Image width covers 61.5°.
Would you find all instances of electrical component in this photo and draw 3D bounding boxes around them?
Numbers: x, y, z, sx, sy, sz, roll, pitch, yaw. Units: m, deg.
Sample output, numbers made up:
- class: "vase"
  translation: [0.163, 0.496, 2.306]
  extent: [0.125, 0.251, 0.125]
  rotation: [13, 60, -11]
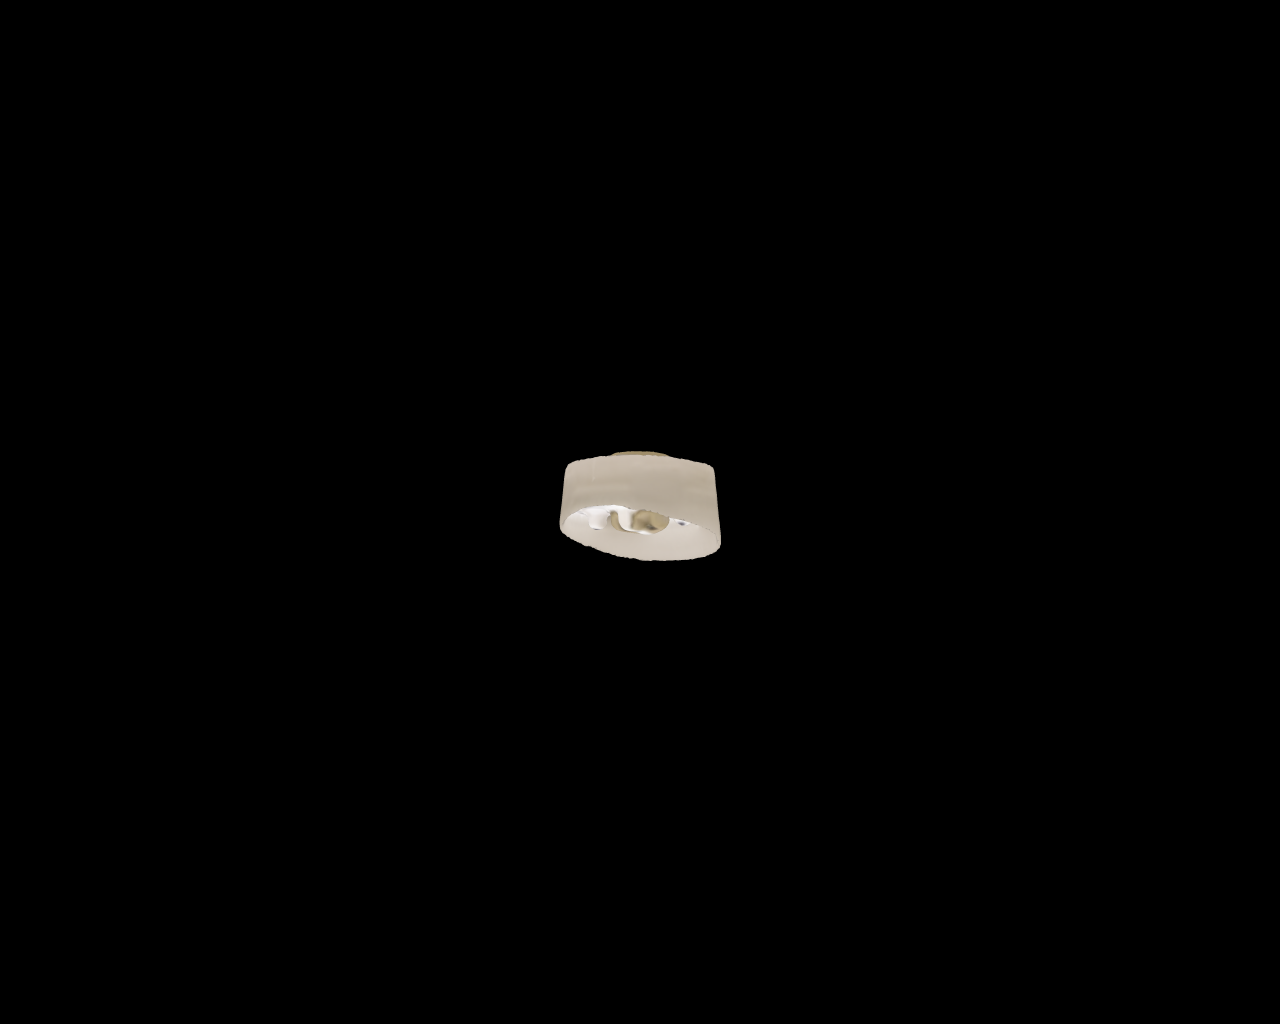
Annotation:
- class: "electrical component"
  translation: [0.001, -0.003, 0.650]
  extent: [0.099, 0.064, 0.099]
  rotation: [0, -7, 0]
